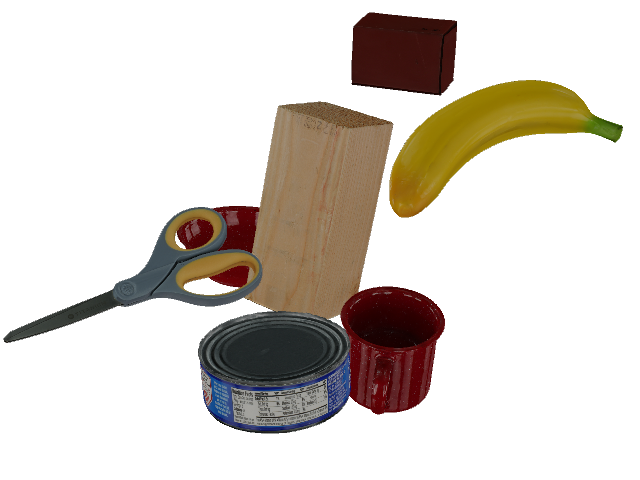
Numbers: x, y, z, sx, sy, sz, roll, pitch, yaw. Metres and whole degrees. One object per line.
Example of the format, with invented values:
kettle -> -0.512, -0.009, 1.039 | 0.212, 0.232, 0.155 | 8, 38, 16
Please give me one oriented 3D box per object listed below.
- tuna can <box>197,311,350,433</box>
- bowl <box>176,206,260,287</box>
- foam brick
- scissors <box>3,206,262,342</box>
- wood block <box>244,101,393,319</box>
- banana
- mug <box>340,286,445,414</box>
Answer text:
tuna can -> -0.025, 0.073, 0.604 | 0.086, 0.034, 0.086 | -2, 22, 1
bowl -> -0.097, 0.013, 1.319 | 0.162, 0.055, 0.162 | 4, 25, -2
foam brick -> 0.069, -0.155, 0.883 | 0.078, 0.051, 0.053 | 10, 27, 17
scissors -> -0.146, 0.023, 0.826 | 0.201, 0.096, 0.016 | -7, -31, -15
wood block -> -0.003, -0.030, 1.096 | 0.090, 0.206, 0.090 | 21, 20, 28
banana -> 0.108, -0.068, 0.686 | 0.197, 0.037, 0.070 | -21, 44, -30
mug -> 0.061, 0.108, 0.959 | 0.093, 0.081, 0.117 | 7, 34, 6
